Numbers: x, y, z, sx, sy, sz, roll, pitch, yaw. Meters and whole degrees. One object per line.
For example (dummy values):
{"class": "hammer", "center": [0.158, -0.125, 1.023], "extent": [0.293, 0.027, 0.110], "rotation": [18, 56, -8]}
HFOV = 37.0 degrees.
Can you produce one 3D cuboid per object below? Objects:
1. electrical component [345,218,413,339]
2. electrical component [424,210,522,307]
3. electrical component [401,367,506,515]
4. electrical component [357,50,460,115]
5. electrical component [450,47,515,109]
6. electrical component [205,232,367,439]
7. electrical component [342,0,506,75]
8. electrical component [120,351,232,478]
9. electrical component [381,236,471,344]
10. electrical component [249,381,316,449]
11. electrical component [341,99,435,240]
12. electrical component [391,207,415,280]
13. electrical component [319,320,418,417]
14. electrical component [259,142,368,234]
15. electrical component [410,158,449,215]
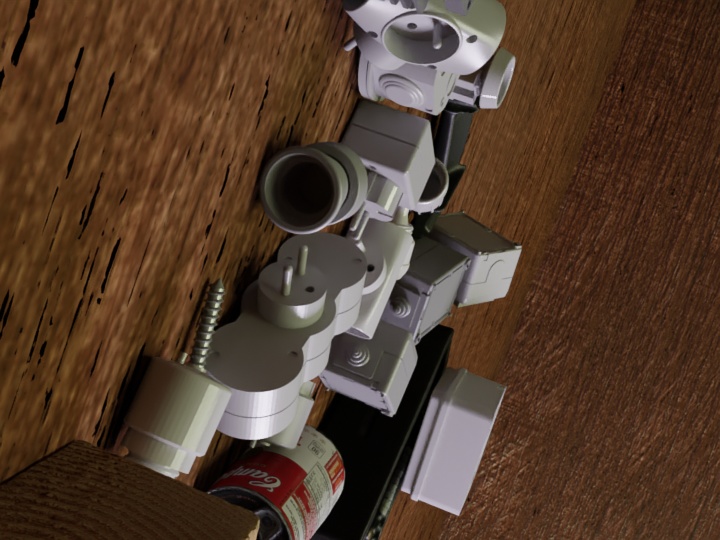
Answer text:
{"class": "electrical component", "center": [0.000, 0.000, 0.732], "extent": [0.079, 0.044, 0.077], "rotation": [62, 50, -74]}
{"class": "electrical component", "center": [0.090, -0.012, 0.993], "extent": [0.062, 0.096, 0.061], "rotation": [-9, 123, -42]}
{"class": "electrical component", "center": [0.085, 0.153, 0.977], "extent": [0.078, 0.057, 0.113], "rotation": [-42, 151, -68]}
{"class": "electrical component", "center": [0.034, -0.135, 0.643], "extent": [0.080, 0.051, 0.080], "rotation": [21, 90, -77]}
{"class": "electrical component", "center": [0.086, -0.152, 0.825], "extent": [0.048, 0.055, 0.066], "rotation": [77, 36, -68]}
{"class": "electrical component", "center": [-0.038, 0.020, 0.584], "extent": [0.138, 0.052, 0.073], "rotation": [-56, 162, -47]}
{"class": "electrical component", "center": [0.023, -0.131, 0.573], "extent": [0.079, 0.077, 0.044], "rotation": [-27, -131, 48]}
{"class": "electrical component", "center": [-0.089, 0.076, 0.489], "extent": [0.040, 0.040, 0.078], "rotation": [62, 51, -74]}
{"class": "electrical component", "center": [0.042, 0.015, 0.913], "extent": [0.096, 0.061, 0.061], "rotation": [-32, 144, -58]}
{"class": "electrical component", "center": [-0.047, 0.074, 0.662], "extent": [0.040, 0.040, 0.078], "rotation": [51, 61, -76]}
{"class": "electrical component", "center": [0.011, -0.056, 0.682], "extent": [0.065, 0.047, 0.076], "rotation": [68, 44, -72]}
{"class": "electrical component", "center": [0.026, -0.025, 0.823], "extent": [0.035, 0.035, 0.061], "rotation": [-31, 138, -70]}
{"class": "electrical component", "center": [0.006, 0.065, 0.821], "extent": [0.096, 0.062, 0.061], "rotation": [71, 41, -71]}
{"class": "electrical component", "center": [-0.023, -0.044, 0.565], "extent": [0.055, 0.045, 0.045], "rotation": [-31, 140, -71]}
{"class": "electrical component", "center": [0.050, -0.066, 0.851], "extent": [0.046, 0.040, 0.040], "rotation": [73, 39, -78]}
